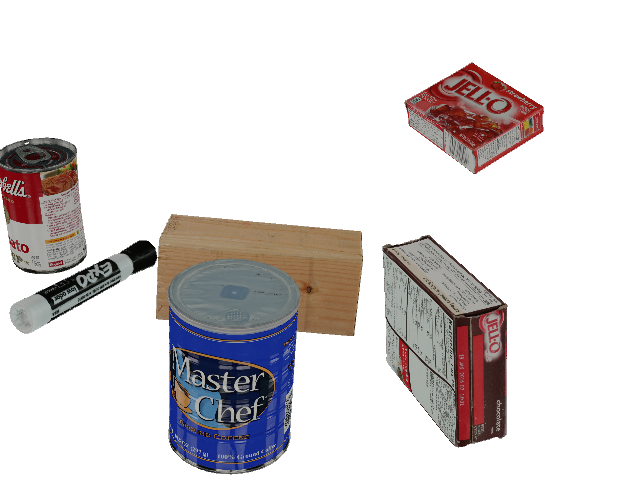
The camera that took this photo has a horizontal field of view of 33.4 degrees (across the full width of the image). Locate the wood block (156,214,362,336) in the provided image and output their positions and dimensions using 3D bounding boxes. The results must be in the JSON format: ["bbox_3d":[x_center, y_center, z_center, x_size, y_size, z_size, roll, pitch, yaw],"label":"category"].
[{"bbox_3d":[-0.063,0.036,1.123,0.206,0.091,0.090,5,20,-1],"label":"wood block"}]

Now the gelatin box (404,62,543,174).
[{"bbox_3d":[0.123,-0.101,0.862,0.073,0.030,0.089,-31,47,-17],"label":"gelatin box"}]

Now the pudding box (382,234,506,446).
[{"bbox_3d":[0.075,0.059,0.659,0.039,0.090,0.114,-11,25,-17],"label":"pudding box"}]

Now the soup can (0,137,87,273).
[{"bbox_3d":[-0.242,-0.030,0.935,0.068,0.102,0.068,0,29,0],"label":"soup can"}]

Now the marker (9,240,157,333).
[{"bbox_3d":[-0.140,0.025,0.652,0.020,0.020,0.120,0,18,30],"label":"marker"}]

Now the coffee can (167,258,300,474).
[{"bbox_3d":[-0.071,0.100,0.856,0.103,0.140,0.103,3,28,-2],"label":"coffee can"}]
